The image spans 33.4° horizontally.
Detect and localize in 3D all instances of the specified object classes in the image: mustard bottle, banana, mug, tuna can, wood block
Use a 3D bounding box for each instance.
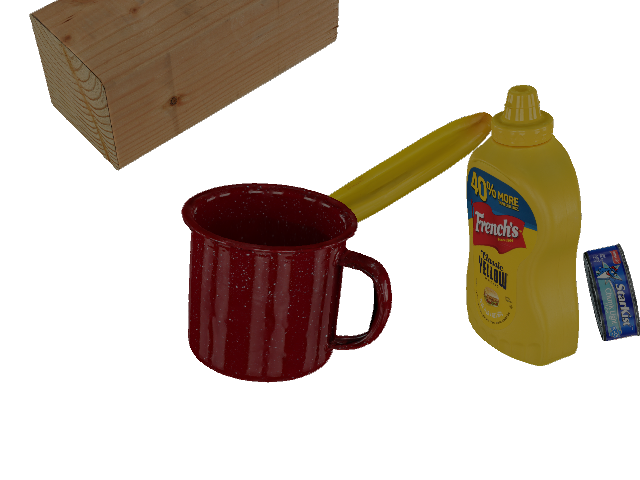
[{"bbox_3d":[0.140,-0.014,0.742,0.058,0.192,0.096,-16,29,-22],"label":"mustard bottle"},{"bbox_3d":[0.067,-0.054,0.945,0.198,0.037,0.069,-31,7,10],"label":"banana"},{"bbox_3d":[-0.018,0.025,0.573,0.117,0.081,0.093,12,24,15],"label":"mug"},{"bbox_3d":[0.266,0.048,0.976,0.034,0.086,0.086,-12,-2,10],"label":"tuna can"},{"bbox_3d":[-0.091,-0.154,0.775,0.205,0.090,0.091,-35,-28,-24],"label":"wood block"}]
